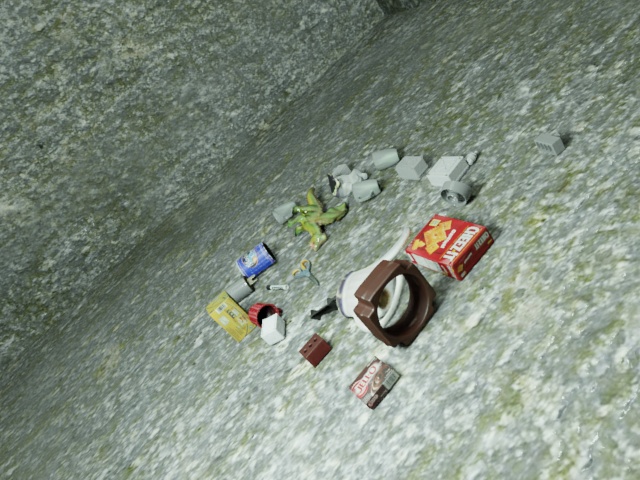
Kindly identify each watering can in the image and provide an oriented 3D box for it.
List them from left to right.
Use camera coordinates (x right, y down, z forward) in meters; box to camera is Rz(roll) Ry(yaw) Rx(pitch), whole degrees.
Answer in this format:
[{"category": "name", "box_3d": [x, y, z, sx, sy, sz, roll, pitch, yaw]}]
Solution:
[{"category": "watering can", "box_3d": [0.170, 0.122, 1.574, 0.223, 0.102, 0.355, -10, 51, 42]}]

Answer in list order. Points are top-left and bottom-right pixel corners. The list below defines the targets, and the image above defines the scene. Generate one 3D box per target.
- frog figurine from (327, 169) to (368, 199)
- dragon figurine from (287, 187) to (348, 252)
[{"category": "frog figurine", "box_3d": [0.126, -0.244, 2.225, 0.160, 0.122, 0.138, -9, 10, -20]}, {"category": "dragon figurine", "box_3d": [0.007, -0.109, 2.171, 0.242, 0.119, 0.420, -3, 43, 23]}]
